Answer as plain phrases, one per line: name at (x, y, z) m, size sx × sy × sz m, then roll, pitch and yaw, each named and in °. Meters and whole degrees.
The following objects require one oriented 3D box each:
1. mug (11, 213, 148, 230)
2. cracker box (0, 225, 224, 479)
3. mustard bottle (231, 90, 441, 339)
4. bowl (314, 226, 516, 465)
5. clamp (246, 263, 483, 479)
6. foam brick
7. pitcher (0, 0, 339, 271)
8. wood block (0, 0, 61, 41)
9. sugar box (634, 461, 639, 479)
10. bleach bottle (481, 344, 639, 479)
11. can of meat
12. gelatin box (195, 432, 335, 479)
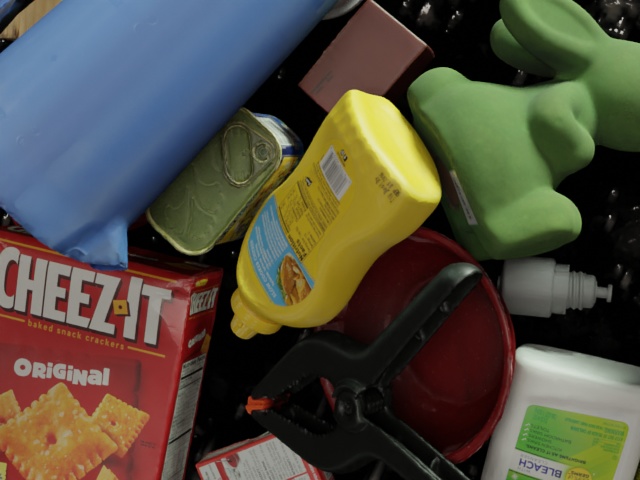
mug at (-0.166, -0.039, 0.761) m, size 0.117 × 0.081 × 0.093 m, roll -29°, pitch 88°, yaw 13°
cracker box at (-0.175, 0.109, 0.781) m, size 0.164 × 0.072 × 0.214 m, roll 13°, pitch 97°, yaw 11°
mustard bottle at (-0.004, 0.001, 0.699) m, size 0.192 × 0.058 × 0.096 m, roll -50°, pitch 50°, yaw 32°
bowl at (0.072, 0.069, 0.710) m, size 0.162 × 0.055 × 0.162 m, roll 4°, pitch 95°, yaw 43°
clamp at (0.034, 0.113, 0.684) m, size 0.210 × 0.036 × 0.164 m, roll -18°, pitch 81°, yaw 43°
foam brick at (0.032, -0.116, 0.725) m, size 0.053 × 0.051 × 0.078 m, roll 43°, pitch 103°, yaw 8°
pitcher at (-0.112, -0.115, 0.649) m, size 0.243 × 0.145 × 0.149 m, roll -45°, pitch 121°, yaw -2°
wood block at (-0.157, -0.236, 0.739) m, size 0.091 × 0.090 × 0.206 m, roll 8°, pitch 97°, yaw 13°
sugar box at (0.299, 0.165, 0.689) m, size 0.176 × 0.048 × 0.093 m, roll 18°, pitch 98°, yaw 8°
bleach bottle at (0.153, 0.202, 0.719) m, size 0.103 × 0.068 × 0.251 m, roll 12°, pitch 100°, yaw 11°
can of meat at (-0.061, -0.042, 0.736) m, size 0.057 × 0.084 × 0.102 m, roll 42°, pitch 102°, yaw 7°
gelatin box at (-0.037, 0.178, 0.777) m, size 0.089 × 0.030 × 0.073 m, roll -24°, pitch 90°, yaw 15°
